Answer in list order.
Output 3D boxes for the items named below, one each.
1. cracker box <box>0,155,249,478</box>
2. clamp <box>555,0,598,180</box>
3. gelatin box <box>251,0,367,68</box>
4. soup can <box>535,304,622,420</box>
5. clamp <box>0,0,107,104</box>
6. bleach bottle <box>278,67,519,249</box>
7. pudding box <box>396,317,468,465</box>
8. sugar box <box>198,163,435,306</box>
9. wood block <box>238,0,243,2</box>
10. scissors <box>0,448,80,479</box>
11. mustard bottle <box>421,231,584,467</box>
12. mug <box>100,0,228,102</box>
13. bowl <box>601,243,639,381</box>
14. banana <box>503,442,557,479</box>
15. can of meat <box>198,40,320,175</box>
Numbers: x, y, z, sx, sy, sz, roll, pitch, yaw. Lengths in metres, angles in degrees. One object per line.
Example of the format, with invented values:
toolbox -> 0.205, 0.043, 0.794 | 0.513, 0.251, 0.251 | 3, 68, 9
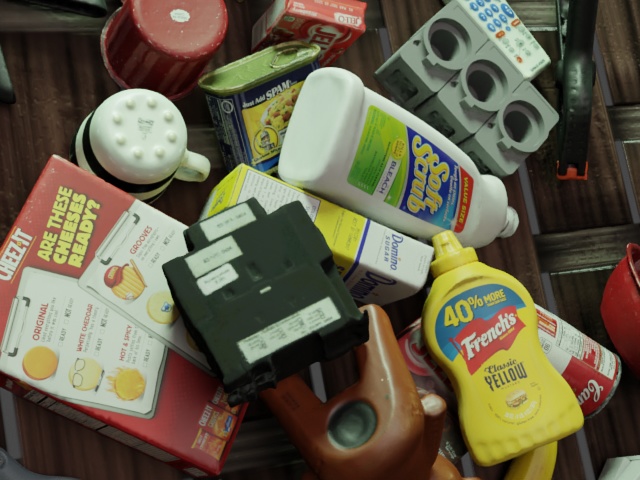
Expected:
cracker box -> -0.146, 0.061, 0.805 | 0.213, 0.072, 0.164 | 28, 66, -14
clamp -> 0.244, -0.164, 1.027 | 0.036, 0.164, 0.210 | 2, 97, 7
gelatin box -> -0.011, -0.181, 0.918 | 0.073, 0.089, 0.030 | 9, 73, -22
soup can -> 0.206, 0.106, 0.949 | 0.102, 0.069, 0.068 | 31, 66, -13
clamp -> -0.256, -0.203, 0.843 | 0.120, 0.039, 0.171 | -42, 95, -28
bleach bottle -> 0.084, -0.056, 0.911 | 0.250, 0.068, 0.102 | 19, 89, -39
pudding box -> 0.098, 0.127, 0.912 | 0.089, 0.039, 0.113 | -35, 92, -28
sugar box -> -0.006, 0.001, 0.870 | 0.176, 0.093, 0.048 | 25, 69, -15
wood block -> -0.012, -0.313, 0.953 | 0.205, 0.090, 0.091 | -40, 94, -28
scissors -> -0.237, 0.179, 0.763 | 0.201, 0.016, 0.096 | 34, 65, -12
mustard bottle -> 0.137, 0.082, 0.883 | 0.096, 0.058, 0.191 | -22, 79, -1
mug -> -0.131, -0.179, 0.869 | 0.093, 0.082, 0.117 | -32, 91, -28
bowl -> 0.307, 0.085, 0.982 | 0.162, 0.055, 0.162 | 42, 27, -27
banana -> 0.154, 0.223, 0.908 | 0.069, 0.037, 0.197 | 45, 66, -23
can of meat -> -0.041, -0.108, 0.886 | 0.102, 0.058, 0.084 | -28, 121, -25
